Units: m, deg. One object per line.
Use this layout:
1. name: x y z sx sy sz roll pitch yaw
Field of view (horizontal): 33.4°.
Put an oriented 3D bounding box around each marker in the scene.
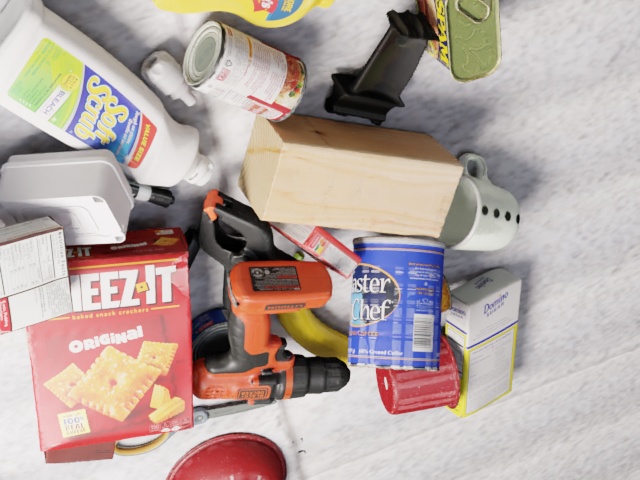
1. marker: -0.203 -0.055 1.077 0.120 0.020 0.020 15 113 -29

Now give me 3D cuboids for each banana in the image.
1. banana: -0.001 0.099 1.237 0.070 0.037 0.197 -29 128 9

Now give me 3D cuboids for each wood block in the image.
1. wood block: 0.031 -0.068 1.119 0.205 0.091 0.090 6 115 -24

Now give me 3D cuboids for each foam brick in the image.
1. foam brick: -0.270 0.212 1.192 0.078 0.051 0.053 0 121 -21

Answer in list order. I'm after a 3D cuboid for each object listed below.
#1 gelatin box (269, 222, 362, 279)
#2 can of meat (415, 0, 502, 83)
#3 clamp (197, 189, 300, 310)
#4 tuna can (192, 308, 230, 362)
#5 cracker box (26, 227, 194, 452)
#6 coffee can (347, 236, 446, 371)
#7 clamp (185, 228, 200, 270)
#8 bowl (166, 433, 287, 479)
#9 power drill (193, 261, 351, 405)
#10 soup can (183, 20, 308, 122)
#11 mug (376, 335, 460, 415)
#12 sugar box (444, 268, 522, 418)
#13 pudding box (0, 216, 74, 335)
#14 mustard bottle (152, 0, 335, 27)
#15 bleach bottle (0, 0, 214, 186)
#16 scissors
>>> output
1. gelatin box: -0.008 0.001 1.146 0.073 0.089 0.030 38 86 -35
2. can of meat: 0.137 -0.222 1.073 0.057 0.084 0.102 -18 124 -11
3. clamp: -0.085 0.017 1.134 0.120 0.039 0.171 -25 127 21
4. tuna can: -0.112 0.120 1.211 0.086 0.034 0.086 -10 123 -16
5. cracker box: -0.214 0.103 1.092 0.164 0.072 0.214 -5 115 -15
6. coffee can: 0.083 0.070 1.169 0.102 0.103 0.140 5 84 -25
7. clamp: -0.207 0.091 1.153 0.164 0.036 0.210 -6 118 -16
8. bowl: -0.110 0.319 1.319 0.162 0.055 0.162 -10 122 -17
9. power drill: -0.041 0.105 1.148 0.184 0.057 0.188 -1 133 -17
10. soup can: -0.072 -0.162 1.028 0.102 0.069 0.068 18 111 -36
11. mug: 0.115 0.173 1.309 0.081 0.093 0.117 -8 151 -12
12. sugar box: 0.199 0.128 1.323 0.093 0.048 0.176 -23 125 -32
13. pudding box: -0.283 0.036 0.962 0.113 0.039 0.090 -19 119 -36
14. mustard bottle: -0.058 -0.249 0.994 0.191 0.058 0.096 5 116 -25
15. bleach bottle: -0.199 -0.126 1.011 0.250 0.068 0.103 31 106 -36
16. scissors: -0.154 0.195 1.250 0.201 0.016 0.096 -21 125 -9
